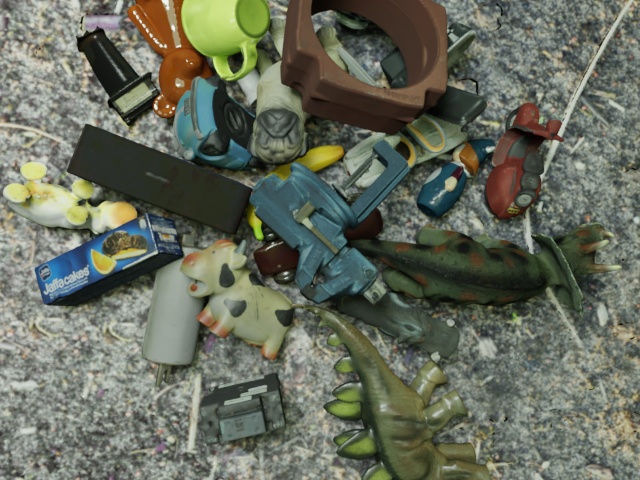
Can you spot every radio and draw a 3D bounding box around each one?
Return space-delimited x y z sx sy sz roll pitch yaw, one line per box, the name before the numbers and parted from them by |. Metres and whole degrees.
radio | -0.212 -0.079 0.749 0.230 0.131 0.073 22 89 -7

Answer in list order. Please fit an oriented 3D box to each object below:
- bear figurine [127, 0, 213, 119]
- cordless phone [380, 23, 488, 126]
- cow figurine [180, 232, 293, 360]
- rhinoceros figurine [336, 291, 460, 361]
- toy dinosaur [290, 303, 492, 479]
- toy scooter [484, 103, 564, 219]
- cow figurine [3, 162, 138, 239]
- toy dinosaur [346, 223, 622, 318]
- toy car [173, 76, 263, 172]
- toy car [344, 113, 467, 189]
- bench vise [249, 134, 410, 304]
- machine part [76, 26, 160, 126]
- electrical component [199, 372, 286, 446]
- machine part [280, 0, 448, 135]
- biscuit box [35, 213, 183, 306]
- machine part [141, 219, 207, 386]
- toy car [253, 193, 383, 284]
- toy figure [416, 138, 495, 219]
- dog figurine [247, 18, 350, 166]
bear figurine | -0.197 -0.280 0.751 0.120 0.132 0.195 -11 86 -24
cordless phone | 0.188 -0.235 0.764 0.146 0.184 0.088 -43 131 -2
cow figurine | -0.113 0.075 0.757 0.194 0.086 0.127 38 77 -37
rhinoceros figurine | 0.116 0.112 0.799 0.190 0.112 0.073 26 85 -1
toy dinosaur | 0.115 0.271 0.796 0.199 0.105 0.471 -26 99 -4
toy scooter | 0.310 -0.121 0.806 0.075 0.135 0.183 12 91 -8
cow figurine | -0.346 -0.039 0.760 0.167 0.098 0.068 22 61 -15
toy dinosaur | 0.222 0.041 0.755 0.405 0.192 0.131 -1 92 -16
toy car | -0.152 -0.151 0.760 0.103 0.161 0.109 -12 73 25
toy car | 0.133 -0.145 0.824 0.202 0.056 0.073 -27 94 -5
bench vise | 0.037 -0.038 0.701 0.224 0.128 0.240 42 83 14
machine part | -0.298 -0.243 0.785 0.084 0.039 0.139 -38 96 3
electrical component | -0.109 0.240 0.764 0.115 0.134 0.058 -13 92 -4
machine part | 0.056 -0.246 0.682 0.201 0.087 0.201 10 71 -18
biscuit box | -0.292 0.031 0.739 0.203 0.062 0.059 -24 77 15
machine part | -0.206 0.090 0.780 0.079 0.079 0.243 10 89 -7
toy car | -0.002 -0.002 0.813 0.202 0.053 0.089 -21 114 -4
toy figure | 0.211 -0.103 0.829 0.057 0.064 0.154 43 81 -27
dog figurine | -0.021 -0.187 0.754 0.172 0.121 0.190 -1 76 -21
